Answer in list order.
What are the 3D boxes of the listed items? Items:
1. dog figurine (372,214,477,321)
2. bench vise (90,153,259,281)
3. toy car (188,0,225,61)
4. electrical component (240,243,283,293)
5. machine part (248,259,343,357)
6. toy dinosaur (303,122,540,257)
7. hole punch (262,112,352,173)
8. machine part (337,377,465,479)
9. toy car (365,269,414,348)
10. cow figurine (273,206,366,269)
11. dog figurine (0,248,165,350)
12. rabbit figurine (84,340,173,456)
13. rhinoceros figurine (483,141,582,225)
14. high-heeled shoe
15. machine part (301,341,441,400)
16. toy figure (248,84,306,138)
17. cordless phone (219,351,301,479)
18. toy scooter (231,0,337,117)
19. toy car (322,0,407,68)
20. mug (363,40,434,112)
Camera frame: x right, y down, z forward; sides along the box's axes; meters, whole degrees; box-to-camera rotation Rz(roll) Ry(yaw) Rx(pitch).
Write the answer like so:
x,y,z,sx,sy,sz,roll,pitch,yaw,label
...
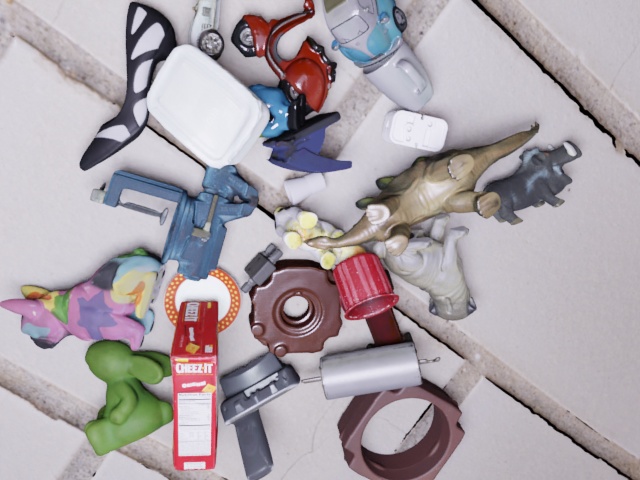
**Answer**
x,y,z,sx,sy,sz,roll,pitch,yaw,label
0.182,0.068,0.938,0.172,0.121,0.190,-8,111,2,dog figurine
-0.224,-0.058,0.836,0.240,0.129,0.223,16,97,-17,bench vise
-0.166,-0.349,0.799,0.056,0.074,0.201,5,102,-15,toy car
-0.103,0.048,0.907,0.094,0.063,0.021,-48,116,-6,electrical component
-0.041,0.118,0.939,0.179,0.056,0.179,-2,102,-11,machine part
0.187,-0.089,0.855,0.471,0.199,0.105,-23,106,-8,toy dinosaur
-0.021,-0.139,0.848,0.116,0.142,0.092,-26,110,-15,hole punch
0.150,0.354,1.012,0.201,0.087,0.201,31,97,-17,machine part
0.108,0.140,0.970,0.089,0.053,0.202,-21,111,6,toy car
-0.002,-0.001,0.908,0.167,0.098,0.068,30,93,-34,cow figurine
-0.372,0.090,0.849,0.219,0.108,0.191,13,104,-10,dog figurine
-0.324,0.242,0.890,0.159,0.121,0.170,-21,91,3,rabbit figurine
0.377,-0.104,0.956,0.190,0.073,0.112,-31,95,0,rhinoceros figurine
-0.304,-0.229,0.801,0.249,0.086,0.145,-43,105,-4,high-heeled shoe
0.088,0.227,0.937,0.243,0.079,0.079,-11,105,4,machine part
-0.112,-0.191,0.812,0.180,0.082,0.089,10,94,16,toy figure
-0.089,0.295,0.902,0.147,0.184,0.088,-29,129,-1,cordless phone
-0.035,-0.292,0.834,0.135,0.075,0.183,-41,102,4,toy scooter
0.054,-0.346,0.798,0.109,0.103,0.161,-14,91,37,toy car
0.139,-0.258,0.861,0.107,0.110,0.081,40,88,-28,mug
